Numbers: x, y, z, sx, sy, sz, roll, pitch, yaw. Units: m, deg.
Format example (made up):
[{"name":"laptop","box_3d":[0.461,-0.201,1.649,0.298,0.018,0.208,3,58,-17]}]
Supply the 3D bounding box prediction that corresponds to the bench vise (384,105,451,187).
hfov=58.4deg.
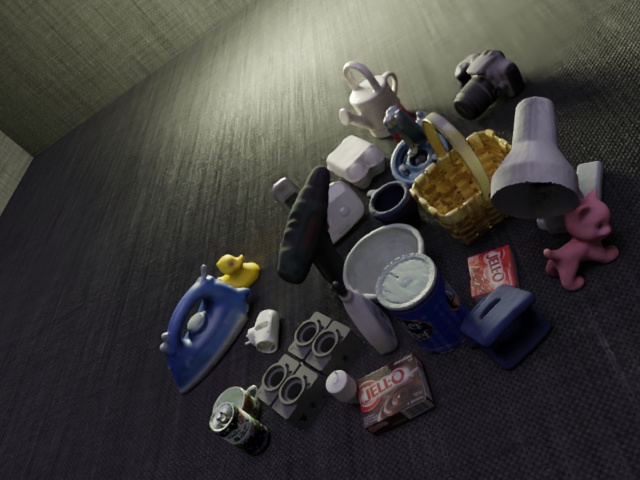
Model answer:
[{"name":"bench vise","box_3d":[0.179,-0.194,1.133,0.121,0.220,0.207,-30,38,17]}]

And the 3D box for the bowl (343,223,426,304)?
[{"name":"bowl","box_3d":[0.129,0.055,1.047,0.167,0.075,0.167,-25,39,23]}]

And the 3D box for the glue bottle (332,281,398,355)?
[{"name":"glue bottle","box_3d":[0.070,0.119,0.952,0.037,0.174,0.078,-31,37,15]}]

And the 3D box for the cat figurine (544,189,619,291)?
[{"name":"cat figurine","box_3d":[0.380,-0.007,0.840,0.128,0.118,0.067,-42,36,1]}]

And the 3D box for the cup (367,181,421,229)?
[{"name":"cup","box_3d":[0.148,-0.057,1.128,0.092,0.095,0.117,-51,37,-11]}]

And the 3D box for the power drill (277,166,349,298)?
[{"name":"power drill","box_3d":[0.010,0.004,1.096,0.075,0.209,0.230,-3,51,41]}]

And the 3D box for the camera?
[{"name":"camera","box_3d":[0.338,-0.335,1.233,0.137,0.101,0.142,-47,36,-6]}]

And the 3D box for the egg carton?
[{"name":"egg carton","box_3d":[0.084,-0.183,1.340,0.107,0.070,0.149,-46,36,-5]}]

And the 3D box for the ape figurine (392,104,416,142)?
[{"name":"ape figurine","box_3d":[0.190,-0.270,1.310,0.076,0.092,0.078,-7,48,39]}]

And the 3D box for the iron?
[{"name":"iron","box_3d":[-0.265,0.185,1.224,0.118,0.142,0.258,5,56,45]}]

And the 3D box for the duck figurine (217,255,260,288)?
[{"name":"duck figurine","box_3d":[-0.204,0.072,1.331,0.104,0.086,0.077,-29,38,17]}]

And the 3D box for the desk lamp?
[{"name":"desk lamp","box_3d":[0.349,-0.100,0.882,0.117,0.214,0.203,-8,48,38]}]

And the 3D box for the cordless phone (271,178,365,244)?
[{"name":"cordless phone","box_3d":[-0.005,-0.081,1.218,0.147,0.186,0.094,-44,36,-2]}]

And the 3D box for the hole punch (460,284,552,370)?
[{"name":"hole punch","box_3d":[0.262,0.118,0.843,0.109,0.091,0.100,-45,36,-3]}]

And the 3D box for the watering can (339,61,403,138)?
[{"name":"watering can","box_3d":[0.118,-0.339,1.361,0.100,0.195,0.173,-3,51,41]}]
